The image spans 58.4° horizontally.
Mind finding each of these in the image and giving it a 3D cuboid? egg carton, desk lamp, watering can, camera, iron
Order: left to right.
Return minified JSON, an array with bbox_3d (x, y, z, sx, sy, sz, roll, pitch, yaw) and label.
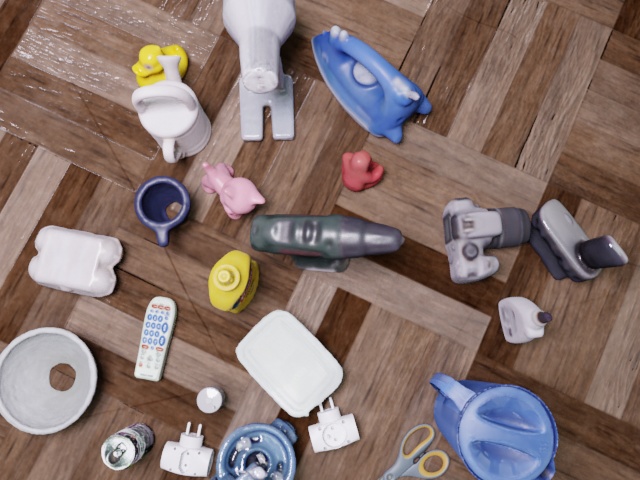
[{"bbox_3d":[-0.415,0.037,0.976,0.150,0.069,0.107,10,81,1],"label":"egg carton"},{"bbox_3d":[-0.251,-0.221,0.954,0.101,0.194,0.173,-23,82,-4],"label":"watering can"},{"bbox_3d":[-0.093,-0.295,0.957,0.118,0.213,0.203,-4,81,-1],"label":"desk lamp"},{"bbox_3d":[0.077,-0.296,0.995,0.258,0.141,0.119,43,83,6],"label":"iron"},{"bbox_3d":[0.287,-0.004,0.973,0.137,0.101,0.143,-5,81,-1],"label":"camera"}]

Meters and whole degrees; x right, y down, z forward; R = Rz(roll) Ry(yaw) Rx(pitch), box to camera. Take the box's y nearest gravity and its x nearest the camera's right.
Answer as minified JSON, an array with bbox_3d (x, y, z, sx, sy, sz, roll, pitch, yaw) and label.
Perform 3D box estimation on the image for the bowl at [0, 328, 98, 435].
[{"bbox_3d":[-0.439,0.228,0.943,0.167,0.075,0.167,0,81,0],"label":"bowl"}]

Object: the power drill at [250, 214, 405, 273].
[{"bbox_3d":[0.008,0.003,0.915,0.229,0.208,0.076,4,81,0],"label":"power drill"}]

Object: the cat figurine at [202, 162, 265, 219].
[{"bbox_3d":[-0.151,-0.086,0.973,0.128,0.118,0.067,43,83,6],"label":"cat figurine"}]

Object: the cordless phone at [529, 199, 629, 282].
[{"bbox_3d":[0.424,-0.007,0.932,0.094,0.185,0.147,-37,83,-5],"label":"cordless phone"}]

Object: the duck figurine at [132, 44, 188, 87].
[{"bbox_3d":[-0.289,-0.319,1.023,0.104,0.086,0.077,-39,83,-6],"label":"duck figurine"}]

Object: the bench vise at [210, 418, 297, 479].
[{"bbox_3d":[-0.114,0.372,0.851,0.121,0.220,0.207,28,82,4],"label":"bench vise"}]

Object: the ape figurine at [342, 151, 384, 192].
[{"bbox_3d":[0.070,-0.127,0.994,0.078,0.092,0.076,43,83,6],"label":"ape figurine"}]

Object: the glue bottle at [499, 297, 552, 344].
[{"bbox_3d":[0.333,0.127,0.917,0.037,0.173,0.078,-8,81,-1],"label":"glue bottle"}]

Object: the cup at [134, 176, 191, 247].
[{"bbox_3d":[-0.258,-0.041,0.976,0.091,0.095,0.118,-4,81,-1],"label":"cup"}]
